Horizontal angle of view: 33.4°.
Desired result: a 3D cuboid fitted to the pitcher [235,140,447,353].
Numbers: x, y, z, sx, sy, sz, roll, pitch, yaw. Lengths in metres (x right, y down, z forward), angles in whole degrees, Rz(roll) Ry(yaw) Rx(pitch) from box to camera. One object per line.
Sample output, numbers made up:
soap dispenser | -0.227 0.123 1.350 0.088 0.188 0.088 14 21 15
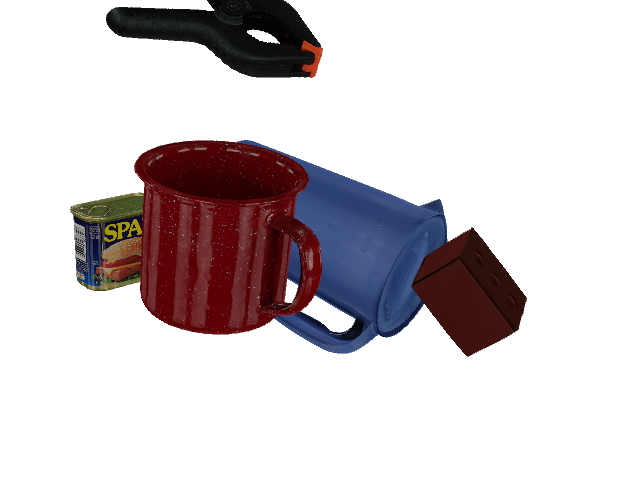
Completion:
pitcher | -0.008 -0.002 1.076 0.243 0.145 0.149 26 27 25

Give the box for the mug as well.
mug | -0.047 0.002 0.579 0.117 0.081 0.093 22 28 31

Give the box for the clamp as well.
clamp | -0.076 -0.189 0.872 0.171 0.120 0.039 20 -26 -4

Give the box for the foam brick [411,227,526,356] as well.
foam brick | 0.119 0.042 0.848 0.051 0.078 0.053 -32 13 30

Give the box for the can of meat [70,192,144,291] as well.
can of meat | -0.216 0.001 1.154 0.101 0.084 0.058 -15 25 -40
